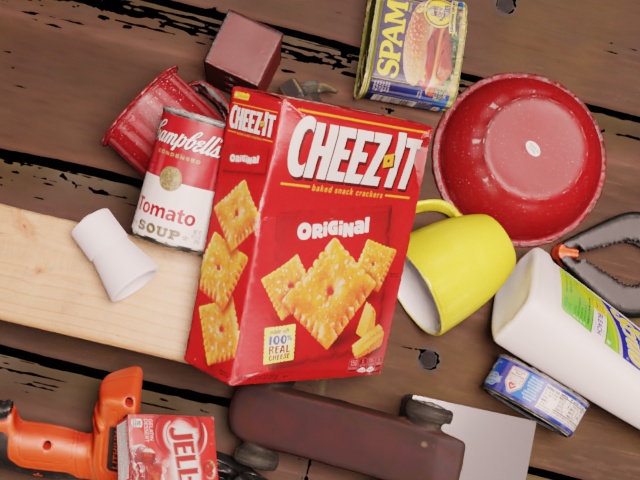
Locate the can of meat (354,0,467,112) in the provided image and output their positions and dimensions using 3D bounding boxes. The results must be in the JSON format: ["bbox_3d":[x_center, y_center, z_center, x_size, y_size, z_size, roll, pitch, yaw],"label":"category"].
[{"bbox_3d":[0.080,-0.168,0.941,0.084,0.057,0.102,10,84,-7],"label":"can of meat"}]

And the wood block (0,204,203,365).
[{"bbox_3d":[-0.178,0.040,0.880,0.206,0.091,0.090,13,83,-3],"label":"wood block"}]

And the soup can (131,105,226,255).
[{"bbox_3d":[-0.102,-0.046,0.827,0.068,0.068,0.102,16,96,-3],"label":"soup can"}]

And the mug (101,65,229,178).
[{"bbox_3d":[-0.118,-0.093,0.908,0.081,0.093,0.117,43,47,-4],"label":"mug"}]

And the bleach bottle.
[{"bbox_3d":[0.267,0.112,0.915,0.250,0.102,0.068,33,121,-7],"label":"bleach bottle"}]

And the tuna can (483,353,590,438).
[{"bbox_3d":[0.181,0.132,0.902,0.086,0.086,0.034,31,84,-1],"label":"tuna can"}]

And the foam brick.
[{"bbox_3d":[-0.066,-0.155,0.917,0.053,0.078,0.051,25,83,0],"label":"foam brick"}]

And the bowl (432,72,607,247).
[{"bbox_3d":[0.183,-0.076,0.940,0.162,0.055,0.162,0,84,-4],"label":"bowl"}]

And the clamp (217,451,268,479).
[{"bbox_3d":[-0.052,0.212,0.880,0.172,0.120,0.039,28,96,21],"label":"clamp"}]

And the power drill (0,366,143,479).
[{"bbox_3d":[-0.238,0.134,0.850,0.187,0.057,0.184,5,118,-5],"label":"power drill"}]

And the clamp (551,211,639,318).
[{"bbox_3d":[0.311,0.037,0.947,0.210,0.036,0.164,3,84,-2],"label":"clamp"}]

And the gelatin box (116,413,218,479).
[{"bbox_3d":[-0.115,0.178,0.813,0.073,0.030,0.089,8,63,-30],"label":"gelatin box"}]

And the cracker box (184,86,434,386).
[{"bbox_3d":[-0.005,0.001,0.830,0.163,0.072,0.214,4,101,-43],"label":"cracker box"}]
